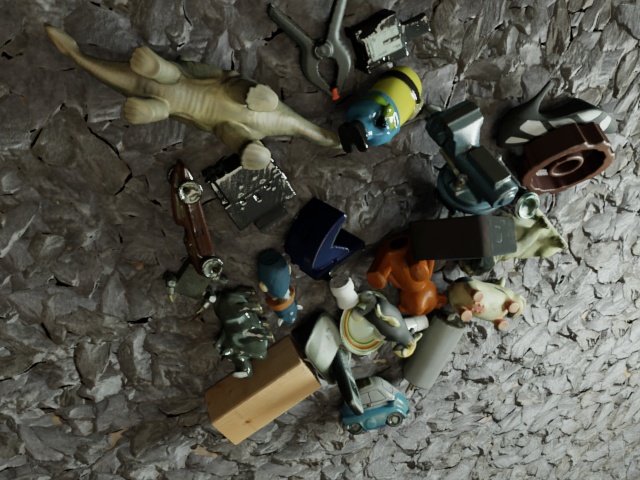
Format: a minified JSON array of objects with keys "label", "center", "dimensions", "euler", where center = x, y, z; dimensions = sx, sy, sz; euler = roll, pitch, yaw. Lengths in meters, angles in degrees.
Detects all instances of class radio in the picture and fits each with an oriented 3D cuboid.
[{"label":"radio","center":[0.262,-0.004,0.957],"dimensions":[0.229,0.131,0.073],"euler":[-3,88,-57]}]

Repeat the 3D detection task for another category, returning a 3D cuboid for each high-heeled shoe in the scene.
[{"label":"high-heeled shoe","center":[0.451,-0.202,1.016],"dimensions":[0.248,0.086,0.145],"euler":[18,117,-26]}]

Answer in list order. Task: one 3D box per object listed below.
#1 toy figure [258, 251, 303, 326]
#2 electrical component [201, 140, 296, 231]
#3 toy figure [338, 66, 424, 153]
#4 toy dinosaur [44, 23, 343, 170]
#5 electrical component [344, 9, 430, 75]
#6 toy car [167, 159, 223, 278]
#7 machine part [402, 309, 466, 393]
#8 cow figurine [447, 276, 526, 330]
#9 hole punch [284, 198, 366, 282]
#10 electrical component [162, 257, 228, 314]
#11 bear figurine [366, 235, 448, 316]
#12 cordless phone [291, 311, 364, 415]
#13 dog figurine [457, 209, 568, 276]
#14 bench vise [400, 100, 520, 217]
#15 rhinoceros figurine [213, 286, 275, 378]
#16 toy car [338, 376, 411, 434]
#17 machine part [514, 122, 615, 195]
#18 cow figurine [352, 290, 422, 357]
[{"label":"toy figure","center":[-0.074,0.090,0.988],"dimensions":[0.064,0.058,0.154],"euler":[-15,127,-5]},{"label":"electrical component","center":[-0.109,-0.082,0.878],"dimensions":[0.115,0.058,0.134],"euler":[-33,124,1]},{"label":"toy figure","center":[0.099,-0.204,0.839],"dimensions":[0.180,0.082,0.089],"euler":[-41,143,-34]},{"label":"toy dinosaur","center":[-0.122,-0.182,0.731],"dimensions":[0.471,0.199,0.105],"euler":[18,109,-31]},{"label":"electrical component","center":[0.106,-0.317,0.834],"dimensions":[0.119,0.048,0.074],"euler":[-31,124,-3]},{"label":"toy car","center":[-0.202,-0.029,0.851],"dimensions":[0.053,0.089,0.201],"euler":[-19,124,-15]},{"label":"machine part","center":[0.249,0.240,1.181],"dimensions":[0.079,0.079,0.243],"euler":[14,110,-27]},{"label":"cow figurine","center":[0.351,0.125,1.127],"dimensions":[0.195,0.127,0.085],"euler":[14,112,-25]},{"label":"hole punch","center":[-0.002,-0.003,0.923],"dimensions":[0.116,0.142,0.092],"euler":[-38,127,-14]},{"label":"electrical component","center":[-0.219,0.078,0.931],"dimensions":[0.102,0.045,0.078],"euler":[34,103,-32]},{"label":"bear figurine","center":[0.175,0.092,1.047],"dimensions":[0.120,0.132,0.195],"euler":[-9,122,20]},{"label":"cordless phone","center":[0.023,0.242,1.032],"dimensions":[0.089,0.184,0.146],"euler":[-31,124,3]},{"label":"dog figurine","center":[0.392,0.018,1.113],"dimensions":[0.172,0.121,0.190],"euler":[36,115,-29]},{"label":"bench vise","center":[0.240,-0.119,0.941],"dimensions":[0.129,0.224,0.240],"euler":[-40,158,-16]},{"label":"rhinoceros figurine","center":[-0.145,0.177,0.998],"dimensions":[0.112,0.073,0.190],"euler":[-16,122,-14]},{"label":"toy car","center":[0.113,0.355,1.189],"dimensions":[0.162,0.109,0.102],"euler":[-13,99,-1]},{"label":"machine part","center":[0.455,-0.150,1.009],"dimensions":[0.179,0.056,0.179],"euler":[-11,155,-5]},{"label":"cow figurine","center":[0.147,0.175,1.060],"dimensions":[0.167,0.098,0.068],"euler":[44,73,-20]}]
